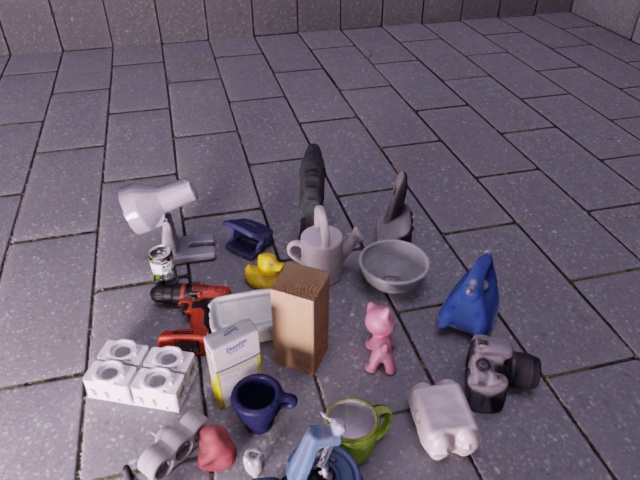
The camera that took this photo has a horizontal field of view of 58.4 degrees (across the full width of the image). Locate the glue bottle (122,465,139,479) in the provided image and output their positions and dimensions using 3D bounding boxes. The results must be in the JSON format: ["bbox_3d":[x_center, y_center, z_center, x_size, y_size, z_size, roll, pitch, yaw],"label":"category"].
[{"bbox_3d":[-0.274,0.390,0.855,0.037,0.173,0.078,7,38,9],"label":"glue bottle"}]

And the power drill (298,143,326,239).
[{"bbox_3d":[-0.020,-0.111,1.484,0.075,0.208,0.229,0,37,0],"label":"power drill"}]

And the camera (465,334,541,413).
[{"bbox_3d":[0.353,0.251,1.102,0.136,0.101,0.143,8,38,10],"label":"camera"}]

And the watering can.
[{"bbox_3d":[0.012,0.003,1.347,0.173,0.194,0.100,-20,42,-24],"label":"watering can"}]

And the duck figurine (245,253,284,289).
[{"bbox_3d":[-0.128,0.067,1.351,0.104,0.086,0.077,10,38,12],"label":"duck figurine"}]

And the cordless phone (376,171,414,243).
[{"bbox_3d":[0.194,-0.069,1.451,0.094,0.185,0.147,1,37,1],"label":"cordless phone"}]

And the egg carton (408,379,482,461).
[{"bbox_3d":[0.221,0.321,1.035,0.107,0.069,0.150,-6,38,-8],"label":"egg carton"}]

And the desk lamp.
[{"bbox_3d":[-0.369,-0.051,1.398,0.203,0.214,0.117,-8,38,-11],"label":"desk lamp"}]

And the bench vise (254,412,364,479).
[{"bbox_3d":[-0.024,0.360,0.857,0.208,0.220,0.121,-21,42,-26],"label":"bench vise"}]

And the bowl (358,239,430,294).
[{"bbox_3d":[0.173,0.075,1.354,0.167,0.075,0.167,0,37,0],"label":"bowl"}]

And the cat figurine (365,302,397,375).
[{"bbox_3d":[0.125,0.190,1.166,0.067,0.118,0.127,0,37,0],"label":"cat figurine"}]

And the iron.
[{"bbox_3d":[0.349,0.096,1.272,0.118,0.141,0.259,16,40,20],"label":"iron"}]

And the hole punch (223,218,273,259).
[{"bbox_3d":[-0.183,-0.021,1.461,0.108,0.091,0.101,22,43,26],"label":"hole punch"}]

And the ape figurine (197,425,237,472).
[{"bbox_3d":[-0.182,0.348,0.977,0.076,0.092,0.078,21,42,25],"label":"ape figurine"}]

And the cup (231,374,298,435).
[{"bbox_3d":[-0.098,0.305,1.032,0.117,0.095,0.091,3,37,3],"label":"cup"}]
